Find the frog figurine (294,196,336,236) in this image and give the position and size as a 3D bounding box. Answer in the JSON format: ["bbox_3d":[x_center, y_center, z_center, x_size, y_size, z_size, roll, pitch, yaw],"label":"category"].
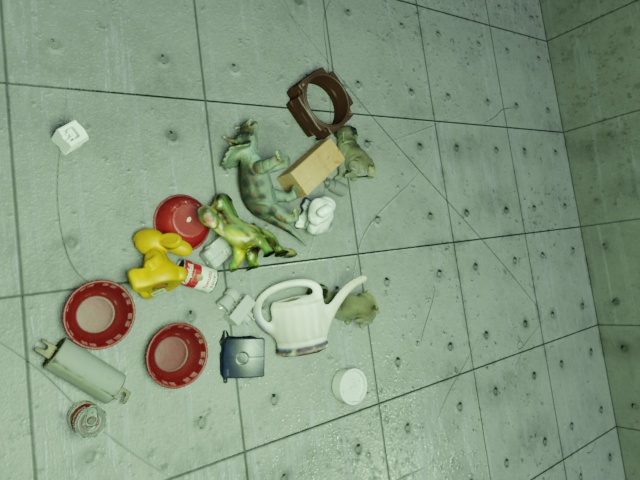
[{"bbox_3d":[0.005,-0.080,1.595,0.121,0.158,0.140,52,58,-19],"label":"frog figurine"}]

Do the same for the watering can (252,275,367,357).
[{"bbox_3d":[-0.019,0.221,1.508,0.348,0.104,0.224,-8,93,-8],"label":"watering can"}]

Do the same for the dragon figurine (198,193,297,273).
[{"bbox_3d":[-0.207,-0.037,1.441,0.245,0.121,0.410,58,16,10],"label":"dragon figurine"}]
